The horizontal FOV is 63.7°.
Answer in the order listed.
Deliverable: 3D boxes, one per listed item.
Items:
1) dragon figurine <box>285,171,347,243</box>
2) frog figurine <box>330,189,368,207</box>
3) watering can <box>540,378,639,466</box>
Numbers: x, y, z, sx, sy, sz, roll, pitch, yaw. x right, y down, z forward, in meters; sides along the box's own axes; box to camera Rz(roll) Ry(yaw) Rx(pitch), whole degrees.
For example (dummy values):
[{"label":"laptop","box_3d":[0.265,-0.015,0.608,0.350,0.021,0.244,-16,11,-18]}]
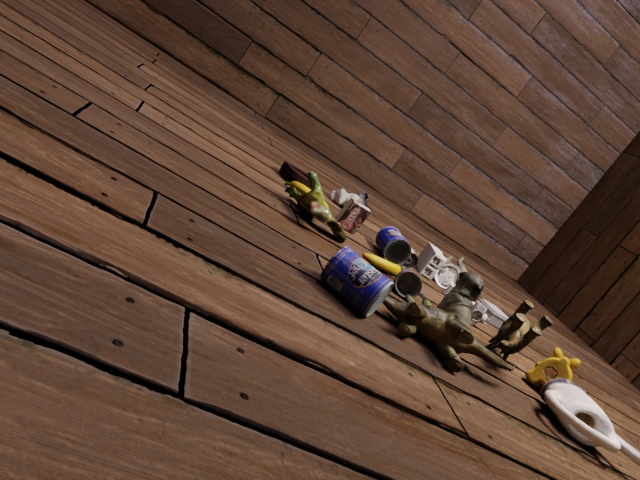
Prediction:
[{"label":"dragon figurine","box_3d":[0.005,-0.086,1.702,0.245,0.122,0.407,57,3,12]},{"label":"frog figurine","box_3d":[0.124,-0.167,2.276,0.159,0.120,0.140,-3,30,-6]},{"label":"watering can","box_3d":[0.737,0.498,1.390,0.347,0.103,0.227,33,13,-5]}]
